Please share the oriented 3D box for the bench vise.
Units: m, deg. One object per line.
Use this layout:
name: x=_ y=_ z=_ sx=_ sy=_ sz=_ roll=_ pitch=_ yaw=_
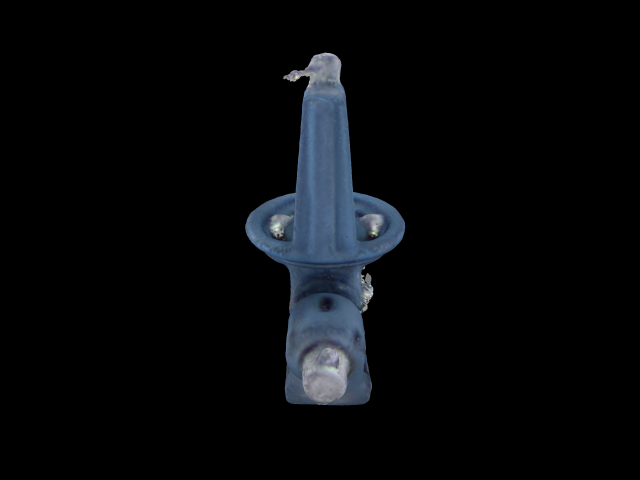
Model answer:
bench vise: x=0.015 y=-0.001 z=0.403 sx=0.121 sy=0.220 sz=0.207 roll=-13 pitch=45 yaw=-13
